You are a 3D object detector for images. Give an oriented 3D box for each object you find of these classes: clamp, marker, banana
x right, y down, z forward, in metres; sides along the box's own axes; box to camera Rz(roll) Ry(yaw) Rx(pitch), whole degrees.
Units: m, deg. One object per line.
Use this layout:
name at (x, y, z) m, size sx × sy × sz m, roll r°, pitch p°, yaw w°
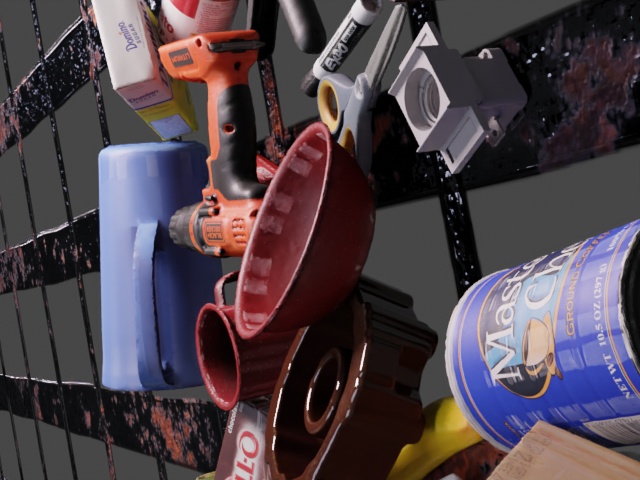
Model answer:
clamp at (-0.042, -0.223, 0.855) m, size 0.120 × 0.039 × 0.171 m, roll -7°, pitch 93°, yaw 59°
marker at (0.014, -0.141, 0.792) m, size 0.121 × 0.020 × 0.020 m, roll -47°, pitch 57°, yaw 57°
banana at (0.069, 0.148, 0.733) m, size 0.037 × 0.069 × 0.198 m, roll 34°, pitch 135°, yaw -4°

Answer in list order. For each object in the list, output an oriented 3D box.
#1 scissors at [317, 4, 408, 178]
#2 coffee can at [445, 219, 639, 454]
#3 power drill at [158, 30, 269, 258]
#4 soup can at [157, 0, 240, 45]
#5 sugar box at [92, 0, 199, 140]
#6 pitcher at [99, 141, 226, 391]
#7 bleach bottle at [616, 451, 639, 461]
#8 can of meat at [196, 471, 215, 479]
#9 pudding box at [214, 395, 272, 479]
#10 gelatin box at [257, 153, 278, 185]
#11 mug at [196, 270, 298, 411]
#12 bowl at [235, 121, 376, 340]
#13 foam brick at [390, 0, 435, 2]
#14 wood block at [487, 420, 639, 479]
scissors at (0.025, -0.115, 0.745) m, size 0.202 × 0.016 × 0.096 m, roll 100°, pitch 153°, yaw -52°
coffee can at (0.140, 0.049, 0.517) m, size 0.141 × 0.102 × 0.103 m, roll -30°, pitch 71°, yaw 61°
power drill at (-0.089, -0.077, 0.904) m, size 0.185 × 0.057 × 0.187 m, roll 1°, pitch 102°, yaw 57°
soup can at (-0.102, -0.216, 0.940) m, size 0.068 × 0.068 × 0.102 m, roll 66°, pitch 150°, yaw 26°
sugar box at (-0.161, -0.163, 1.009) m, size 0.176 × 0.048 × 0.093 m, roll 69°, pitch -175°, yaw -80°
pitcher at (-0.158, 0.026, 1.056) m, size 0.149 × 0.144 × 0.243 m, roll 2°, pitch 97°, yaw 48°
bleach bottle at (0.091, 0.208, 0.615) m, size 0.251 × 0.067 × 0.102 m, roll -36°, pitch 63°, yaw 38°
can of meat at (-0.075, 0.269, 1.053) m, size 0.102 × 0.057 × 0.084 m, roll -22°, pitch 81°, yaw 63°
pudding box at (-0.046, 0.201, 0.947) m, size 0.090 × 0.039 × 0.113 m, roll 26°, pitch 109°, yaw 34°
gelatin box at (-0.054, -0.026, 0.947) m, size 0.073 × 0.030 × 0.089 m, roll 40°, pitch 132°, yaw 52°
mug at (-0.056, 0.083, 0.928) m, size 0.093 × 0.081 × 0.117 m, roll -38°, pitch 65°, yaw 60°
bowl at (-0.005, 0.001, 0.753) m, size 0.162 × 0.055 × 0.162 m, roll -160°, pitch 90°, yaw -74°
foam brick at (0.050, -0.185, 0.672) m, size 0.078 × 0.051 × 0.053 m, roll 40°, pitch 133°, yaw 51°
wood block at (0.160, 0.168, 0.437) m, size 0.206 × 0.090 × 0.091 m, roll 21°, pitch 120°, yaw 28°
